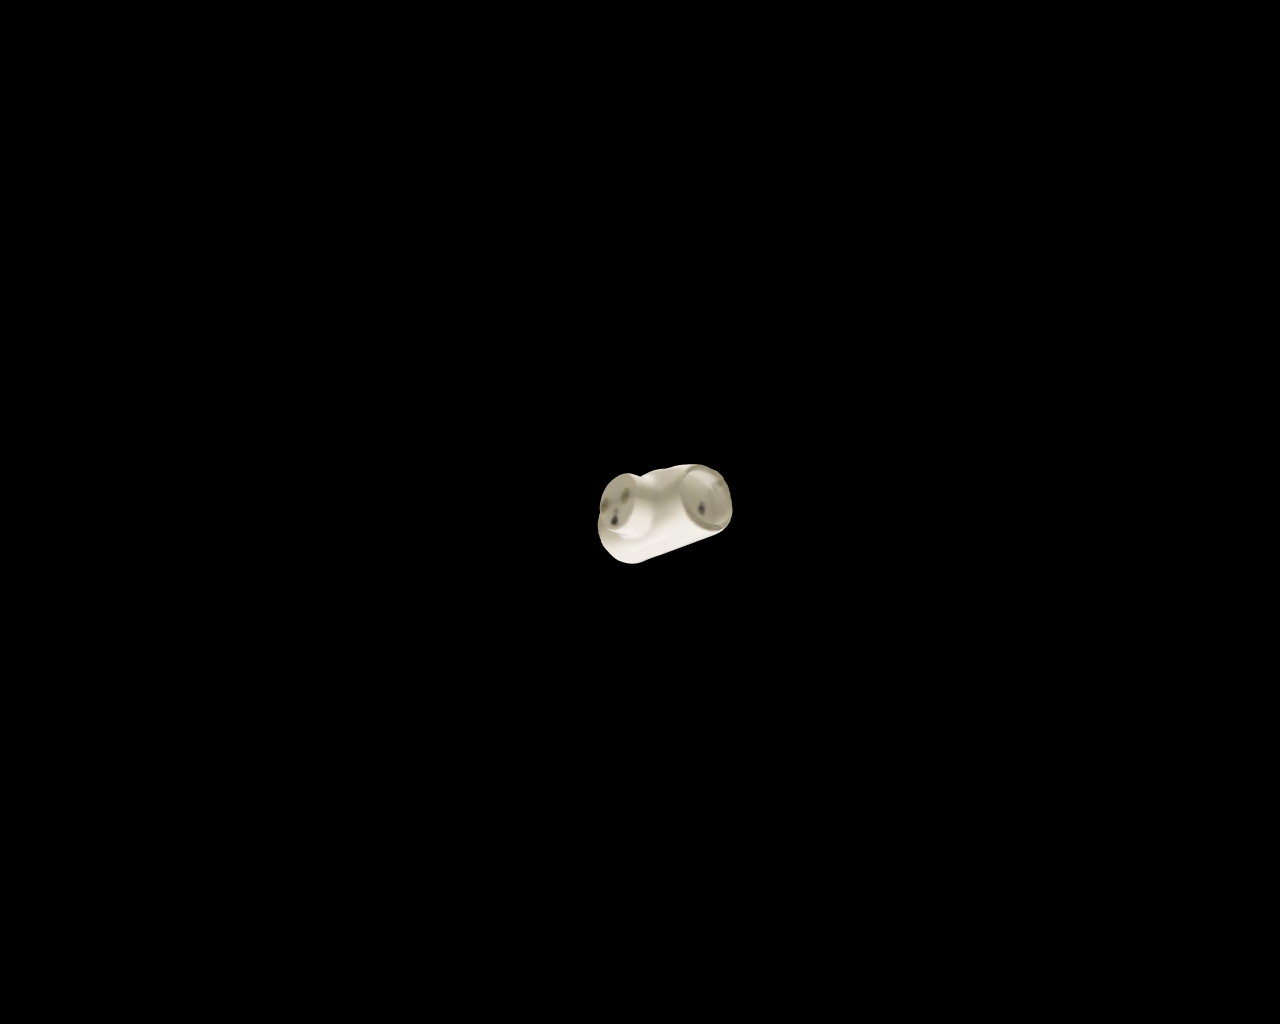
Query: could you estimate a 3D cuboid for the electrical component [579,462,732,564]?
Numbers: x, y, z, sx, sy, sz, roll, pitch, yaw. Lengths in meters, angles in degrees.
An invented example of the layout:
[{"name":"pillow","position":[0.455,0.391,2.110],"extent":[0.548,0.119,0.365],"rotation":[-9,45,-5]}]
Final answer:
[{"name":"electrical component","position":[0.001,-0.003,0.650],"extent":[0.079,0.043,0.077],"rotation":[17,-27,-37]}]
